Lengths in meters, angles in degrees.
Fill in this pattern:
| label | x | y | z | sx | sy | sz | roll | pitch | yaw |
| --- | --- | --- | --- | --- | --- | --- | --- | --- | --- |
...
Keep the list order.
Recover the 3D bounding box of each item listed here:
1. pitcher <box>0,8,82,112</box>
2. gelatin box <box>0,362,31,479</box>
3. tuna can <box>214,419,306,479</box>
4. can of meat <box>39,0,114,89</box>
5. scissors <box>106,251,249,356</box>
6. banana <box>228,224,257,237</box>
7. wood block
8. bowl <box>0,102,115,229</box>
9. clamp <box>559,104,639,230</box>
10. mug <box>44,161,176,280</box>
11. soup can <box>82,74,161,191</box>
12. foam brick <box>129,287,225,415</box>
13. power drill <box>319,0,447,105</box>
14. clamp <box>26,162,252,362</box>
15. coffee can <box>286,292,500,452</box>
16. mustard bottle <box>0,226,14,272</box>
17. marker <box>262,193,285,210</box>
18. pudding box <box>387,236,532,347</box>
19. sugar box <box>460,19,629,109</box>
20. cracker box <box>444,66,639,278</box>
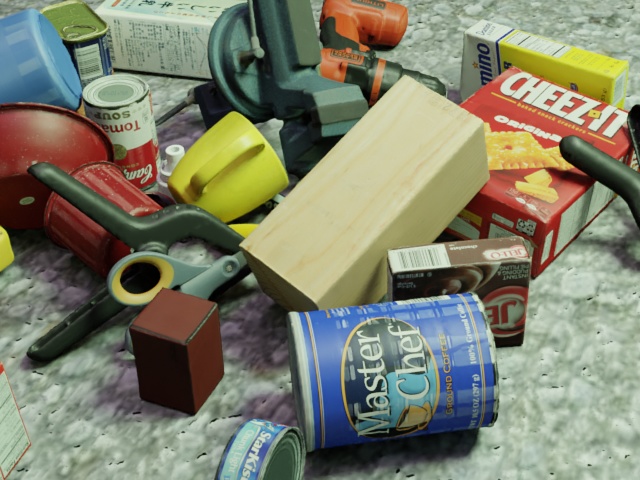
| label | x | y | z | sx | sy | sz | roll | pitch | yaw |
| --- | --- | --- | --- | --- | --- | --- | --- | --- | --- |
| pitcher | -0.362 | -0.130 | 1.030 | 0.243 | 0.145 | 0.149 | -23 | 46 | 1 |
| gelatin box | -0.247 | 0.140 | 0.762 | 0.030 | 0.089 | 0.073 | 8 | 38 | 17 |
| tuna can | -0.041 | 0.165 | 0.720 | 0.034 | 0.086 | 0.086 | 10 | 39 | 20 |
| can of meat | -0.280 | -0.219 | 1.239 | 0.057 | 0.084 | 0.102 | -21 | 41 | -23 |
| scissors | -0.095 | 0.014 | 0.896 | 0.201 | 0.096 | 0.016 | -45 | 21 | -17 |
| banana | -0.002 | 0.004 | 0.973 | 0.197 | 0.037 | 0.069 | -1 | 8 | -2 |
| wood block | 0.042 | -0.025 | 0.893 | 0.090 | 0.091 | 0.206 | 36 | 74 | 27 |
| bowl | -0.270 | -0.056 | 0.985 | 0.162 | 0.162 | 0.055 | -7 | 59 | -5 |
| clamp | 0.289 | -0.043 | 0.948 | 0.120 | 0.039 | 0.171 | -17 | 66 | -26 |
| mug | -0.178 | -0.016 | 0.968 | 0.117 | 0.093 | 0.082 | -19 | 43 | -42 |
| soup can | -0.198 | -0.106 | 1.072 | 0.068 | 0.102 | 0.068 | -2 | 37 | 1 |
| foam brick | -0.110 | 0.087 | 0.833 | 0.053 | 0.078 | 0.051 | 15 | 40 | 19 |
| power drill | 0.058 | -0.217 | 1.227 | 0.184 | 0.057 | 0.187 | 14 | 35 | -1 |
| clamp | -0.151 | 0.026 | 0.903 | 0.209 | 0.164 | 0.036 | 6 | 9 | -25 |
| coffee can | 0.051 | 0.097 | 0.789 | 0.140 | 0.103 | 0.103 | -6 | 37 | -5 |
| mustard bottle | -0.365 | 0.042 | 0.923 | 0.096 | 0.058 | 0.191 | 20 | 43 | 27 |
| marker | -0.053 | -0.043 | 1.047 | 0.121 | 0.020 | 0.020 | 29 | 47 | 35 |
| pudding box | 0.111 | 0.046 | 0.863 | 0.113 | 0.090 | 0.039 | -4 | 36 | 0 |
| sugar box | 0.232 | -0.164 | 1.127 | 0.176 | 0.093 | 0.048 | 22 | 43 | 30 |
| cracker box | 0.195 | -0.075 | 1.023 | 0.164 | 0.072 | 0.213 | 29 | 47 | 28 |
